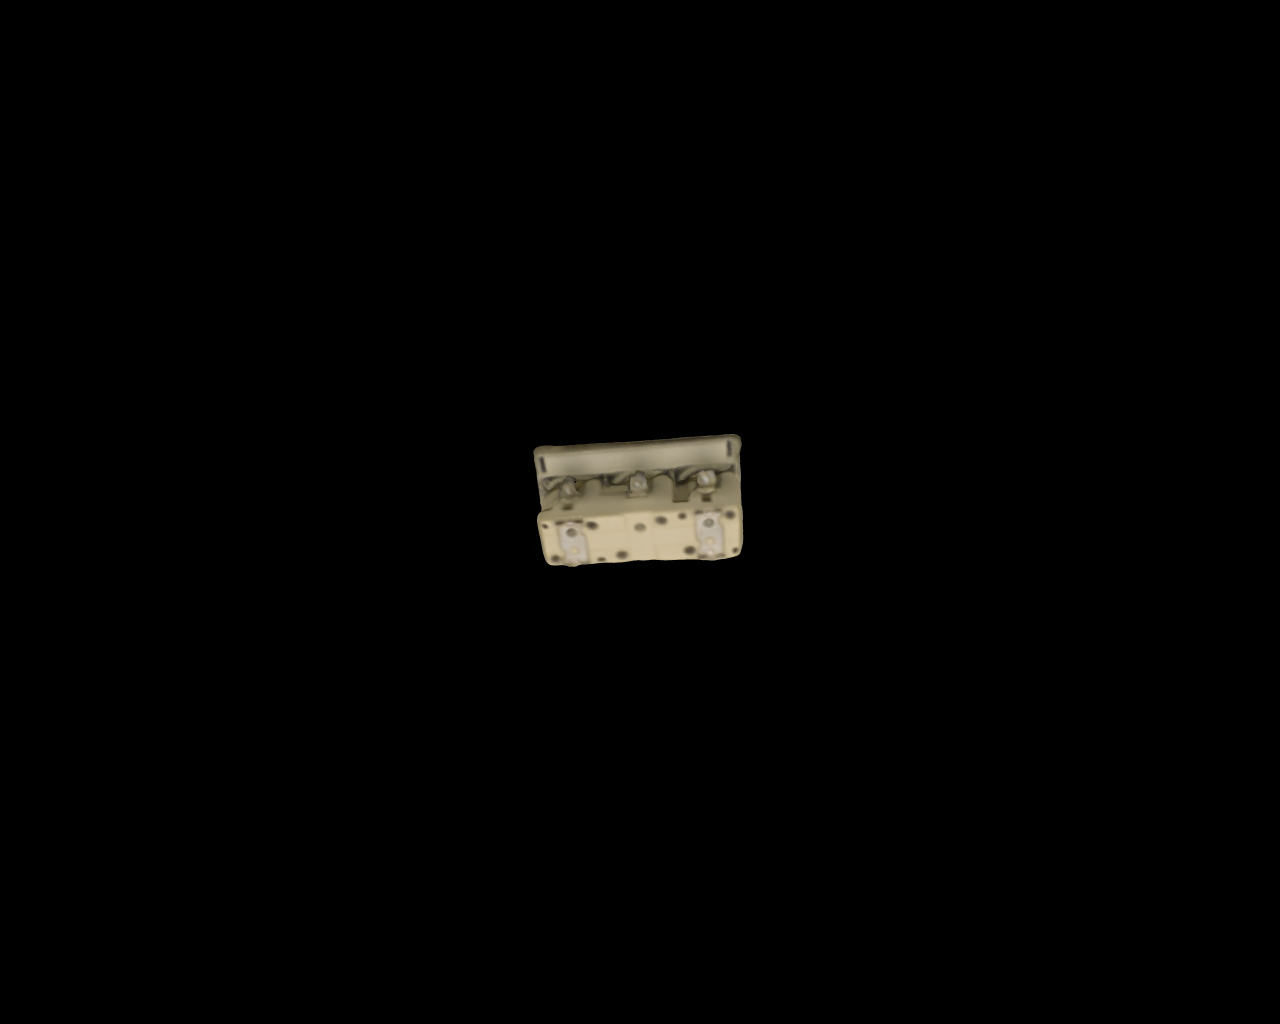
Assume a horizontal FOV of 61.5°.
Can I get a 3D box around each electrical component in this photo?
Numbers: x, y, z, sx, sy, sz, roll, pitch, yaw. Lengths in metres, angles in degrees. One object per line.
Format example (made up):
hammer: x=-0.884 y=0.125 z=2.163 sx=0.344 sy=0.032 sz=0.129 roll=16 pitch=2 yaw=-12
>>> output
electrical component: x=0.001 y=-0.003 z=0.650 sx=0.121 sy=0.078 sz=0.063 roll=-2 pitch=40 yaw=2
